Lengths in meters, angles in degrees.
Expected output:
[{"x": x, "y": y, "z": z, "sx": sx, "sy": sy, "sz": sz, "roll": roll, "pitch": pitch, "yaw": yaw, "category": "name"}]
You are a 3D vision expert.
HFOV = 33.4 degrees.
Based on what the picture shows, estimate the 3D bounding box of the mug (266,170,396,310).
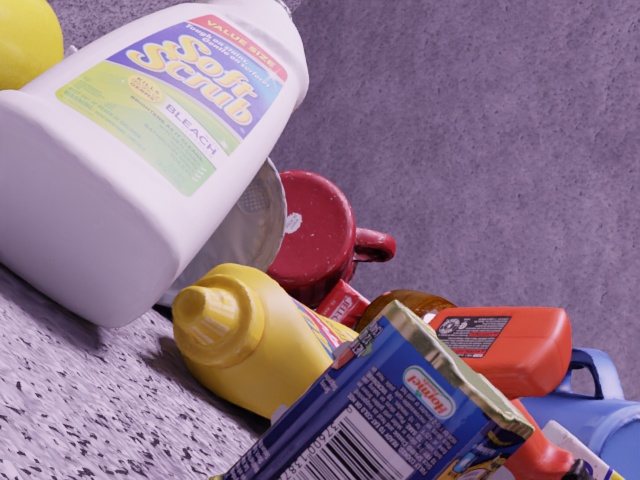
[{"x": -0.005, "y": 0.001, "z": 0.749, "sx": 0.117, "sy": 0.093, "sz": 0.081, "roll": 8, "pitch": -12, "yaw": 2, "category": "mug"}]

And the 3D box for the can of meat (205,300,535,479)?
[{"x": 0.021, "y": 0.072, "z": 0.352, "sx": 0.057, "sy": 0.084, "sz": 0.102, "roll": 45, "pitch": 3, "yaw": 21, "category": "can of meat"}]

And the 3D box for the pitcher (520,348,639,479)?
[{"x": 0.247, "y": 0.189, "z": 0.953, "sx": 0.149, "sy": 0.145, "sz": 0.243, "roll": 48, "pitch": -10, "yaw": 2, "category": "pitcher"}]

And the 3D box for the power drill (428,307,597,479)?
[{"x": 0.139, "y": 0.125, "z": 0.608, "sx": 0.185, "sy": 0.057, "sz": 0.187, "roll": -6, "pitch": -57, "yaw": 47, "category": "power drill"}]

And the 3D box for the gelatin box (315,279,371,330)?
[{"x": 0.022, "y": 0.079, "z": 0.739, "sx": 0.089, "sy": 0.073, "sz": 0.030, "roll": 39, "pitch": 1, "yaw": -45, "category": "gelatin box"}]

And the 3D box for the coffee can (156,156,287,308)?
[{"x": -0.084, "y": -0.026, "z": 0.631, "sx": 0.102, "sy": 0.103, "sz": 0.140, "roll": 39, "pitch": 0, "yaw": -18, "category": "coffee can"}]

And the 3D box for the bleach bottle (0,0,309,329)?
[{"x": -0.067, "y": -0.067, "z": 0.498, "sx": 0.102, "sy": 0.068, "sz": 0.250, "roll": 39, "pitch": 33, "yaw": -9, "category": "bleach bottle"}]

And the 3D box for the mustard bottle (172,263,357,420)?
[{"x": -0.019, "y": 0.057, "z": 0.530, "sx": 0.096, "sy": 0.058, "sz": 0.191, "roll": 45, "pitch": 3, "yaw": 29, "category": "mustard bottle"}]

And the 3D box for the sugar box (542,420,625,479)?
[{"x": 0.206, "y": 0.219, "z": 0.756, "sx": 0.176, "sy": 0.093, "sz": 0.048, "roll": 39, "pitch": 0, "yaw": -8, "category": "sugar box"}]
